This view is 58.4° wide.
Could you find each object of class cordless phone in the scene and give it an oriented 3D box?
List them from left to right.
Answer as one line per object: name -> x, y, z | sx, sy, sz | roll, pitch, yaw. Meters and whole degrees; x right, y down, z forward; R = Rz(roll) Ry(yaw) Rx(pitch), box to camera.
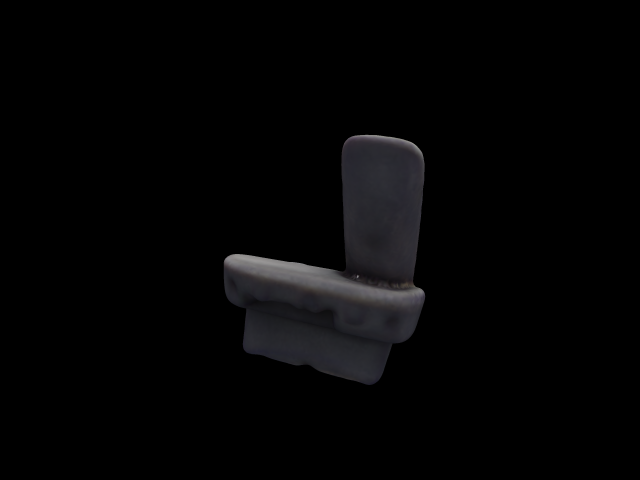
cordless phone -> 0.004, 0.001, 0.400 | 0.147, 0.185, 0.094 | 8, 39, 10
